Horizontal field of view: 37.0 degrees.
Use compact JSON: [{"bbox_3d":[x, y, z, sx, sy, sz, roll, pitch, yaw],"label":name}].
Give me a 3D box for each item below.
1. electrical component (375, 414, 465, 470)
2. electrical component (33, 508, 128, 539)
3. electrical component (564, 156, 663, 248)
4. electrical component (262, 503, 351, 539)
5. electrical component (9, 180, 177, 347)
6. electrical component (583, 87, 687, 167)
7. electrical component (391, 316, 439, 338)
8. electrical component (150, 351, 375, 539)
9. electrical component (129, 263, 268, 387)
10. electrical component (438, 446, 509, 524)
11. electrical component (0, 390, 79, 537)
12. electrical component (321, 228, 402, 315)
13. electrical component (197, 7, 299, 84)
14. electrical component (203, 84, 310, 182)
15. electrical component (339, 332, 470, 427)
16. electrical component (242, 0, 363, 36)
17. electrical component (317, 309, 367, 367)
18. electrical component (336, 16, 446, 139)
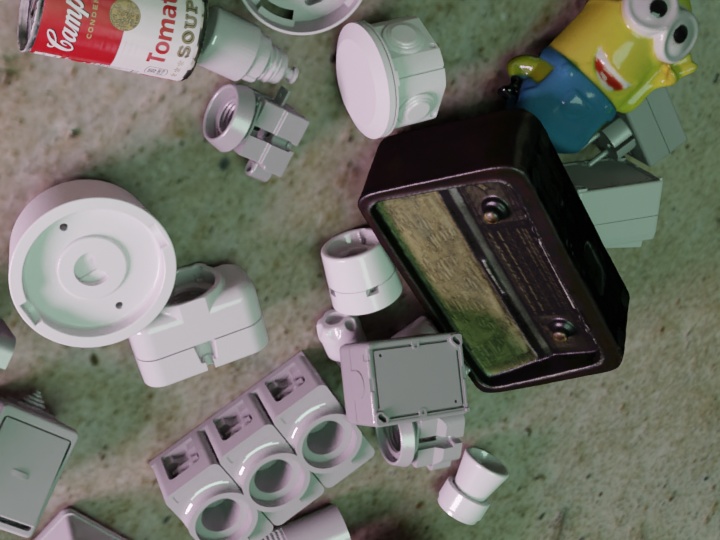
[{"bbox_3d":[0.049,0.133,0.902,0.057,0.058,0.078,-7,117,-24],"label":"electrical component"},{"bbox_3d":[-0.222,0.259,0.845,0.108,0.056,0.109,-46,123,3],"label":"electrical component"},{"bbox_3d":[0.185,-0.050,0.869,0.096,0.061,0.061,-9,118,-20],"label":"electrical component"},{"bbox_3d":[-0.052,0.235,0.915,0.081,0.043,0.043,-20,121,-14],"label":"electrical component"},{"bbox_3d":[-0.184,-0.009,0.727,0.108,0.060,0.108,-10,118,-19],"label":"electrical component"},{"bbox_3d":[0.208,-0.113,0.857,0.077,0.047,0.065,-37,123,-3],"label":"electrical component"},{"bbox_3d":[0.037,0.071,0.876,0.078,0.040,0.040,-35,123,-5],"label":"electrical component"},{"bbox_3d":[-0.075,0.151,0.853,0.150,0.061,0.089,-36,123,-4],"label":"electrical component"},{"bbox_3d":[-0.121,0.036,0.781,0.095,0.053,0.059,-20,121,-14],"label":"electrical component"},{"bbox_3d":[0.101,0.193,0.961,0.045,0.045,0.055,22,105,-31],"label":"electrical component"},{"bbox_3d":[-0.244,0.131,0.757,0.062,0.061,0.096,31,76,-32],"label":"electrical component"},{"bbox_3d":[0.000,0.000,0.817,0.055,0.055,0.047,-23,118,-12],"label":"electrical component"},{"bbox_3d":[-0.077,-0.145,0.720,0.078,0.040,0.040,20,105,-30],"label":"electrical component"},{"bbox_3d":[-0.074,-0.099,0.742,0.055,0.048,0.066,20,105,-38],"label":"electrical component"},{"bbox_3d":[0.037,0.082,0.819,0.096,0.061,0.061,-5,87,-25],"label":"electrical component"},{"bbox_3d":[-0.039,-0.206,0.707,0.099,0.064,0.099,-4,121,-7],"label":"electrical component"},{"bbox_3d":[-0.010,0.061,0.854,0.035,0.035,0.061,-28,125,-9],"label":"electrical component"},{"bbox_3d":[0.019,-0.135,0.745,0.051,0.080,0.080,-17,120,-21],"label":"electrical component"}]
